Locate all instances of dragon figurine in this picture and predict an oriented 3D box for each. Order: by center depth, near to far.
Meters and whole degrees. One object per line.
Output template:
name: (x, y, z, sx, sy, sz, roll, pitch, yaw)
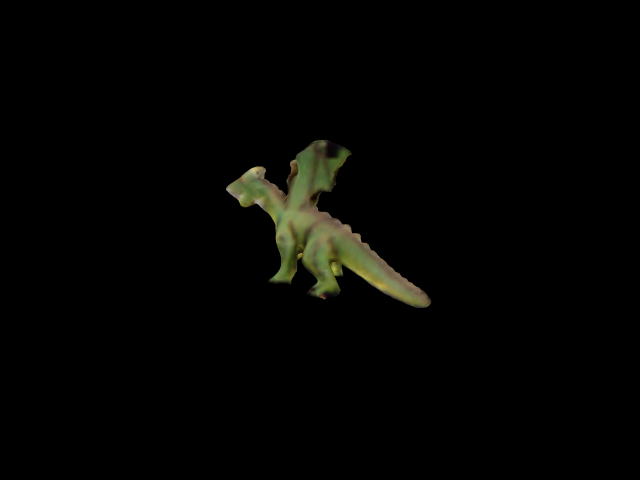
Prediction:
dragon figurine: (0.003, -0.043, 0.850, 0.411, 0.240, 0.123, 9, 15, 35)
